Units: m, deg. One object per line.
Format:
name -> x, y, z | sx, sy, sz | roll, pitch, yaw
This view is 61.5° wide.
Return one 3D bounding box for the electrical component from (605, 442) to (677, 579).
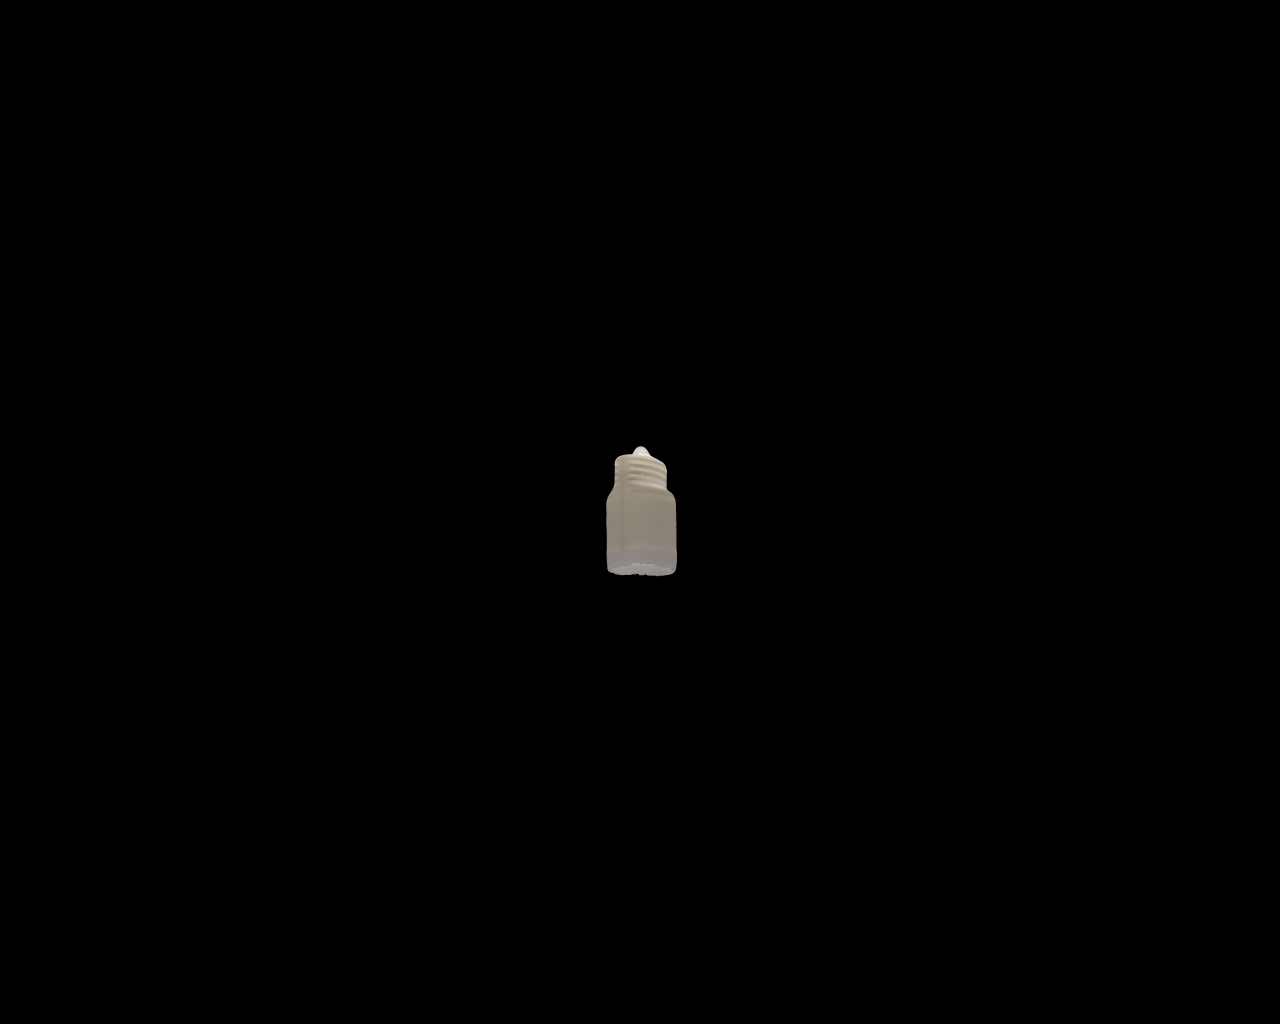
electrical component -> 0.001, -0.003, 0.650 | 0.043, 0.081, 0.043 | 0, -13, 0
